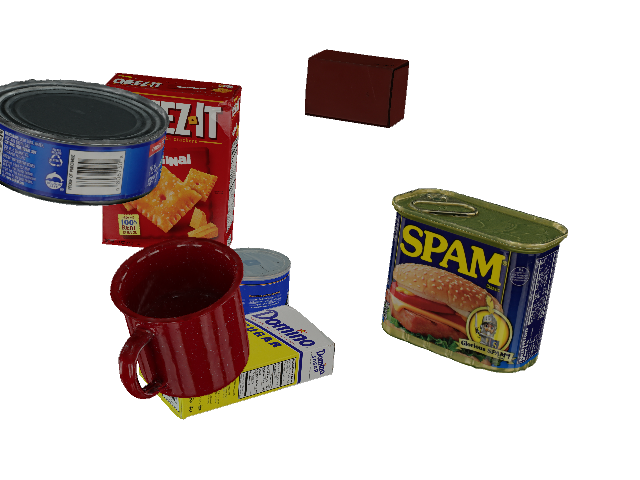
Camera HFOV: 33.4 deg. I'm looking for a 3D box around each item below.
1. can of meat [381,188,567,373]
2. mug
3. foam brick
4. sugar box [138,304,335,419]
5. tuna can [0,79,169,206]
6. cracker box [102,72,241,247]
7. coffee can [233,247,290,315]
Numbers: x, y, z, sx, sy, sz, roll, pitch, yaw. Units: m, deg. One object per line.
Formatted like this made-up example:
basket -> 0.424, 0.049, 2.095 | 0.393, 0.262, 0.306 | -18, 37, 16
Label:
can of meat -> 0.088, 0.023, 0.637 | 0.102, 0.084, 0.057 | 19, 23, 33
mug -> -0.100, 0.064, 0.751 | 0.093, 0.081, 0.117 | 12, 41, 24
foam brick -> 0.031, -0.131, 0.915 | 0.078, 0.051, 0.053 | 11, 20, 17
sugar box -> -0.083, 0.117, 1.068 | 0.175, 0.048, 0.093 | -16, 33, -31
tuna can -> -0.117, -0.048, 0.512 | 0.086, 0.034, 0.086 | 9, 24, -4
cracker box -> -0.191, -0.094, 1.357 | 0.164, 0.214, 0.072 | 6, 22, 2
coffee can -> -0.092, 0.092, 1.400 | 0.103, 0.140, 0.103 | 2, 20, -1
